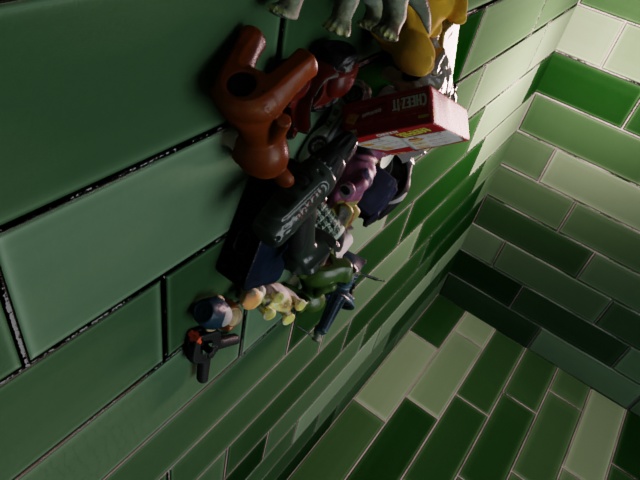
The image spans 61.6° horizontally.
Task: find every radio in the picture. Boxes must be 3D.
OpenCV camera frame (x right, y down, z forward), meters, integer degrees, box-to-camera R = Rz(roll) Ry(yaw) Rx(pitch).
[{"bbox_3d":[-0.092,-0.026,0.954,0.131,0.073,0.229,-17,134,-59],"label":"radio"}]

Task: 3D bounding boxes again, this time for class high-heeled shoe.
[{"bbox_3d":[0.184,-0.164,1.362,0.145,0.086,0.248,-6,116,-73],"label":"high-heeled shoe"}]

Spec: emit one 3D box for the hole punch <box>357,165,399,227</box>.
[{"bbox_3d":[0.103,-0.117,1.218,0.142,0.116,0.092,-52,151,-17],"label":"hole punch"}]

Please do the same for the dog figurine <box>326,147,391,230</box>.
[{"bbox_3d":[0.076,-0.142,1.126,0.219,0.109,0.191,-45,156,-36],"label":"dog figurine"}]

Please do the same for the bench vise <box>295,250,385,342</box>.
[{"bbox_3d":[0.043,0.154,1.410,0.240,0.129,0.223,-63,-169,-20],"label":"bench vise"}]

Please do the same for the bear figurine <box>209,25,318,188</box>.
[{"bbox_3d":[-0.071,-0.166,0.732,0.132,0.120,0.195,-57,162,-13],"label":"bear figurine"}]

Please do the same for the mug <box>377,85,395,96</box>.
[{"bbox_3d":[0.168,-0.270,1.145,0.109,0.107,0.080,-37,150,-48],"label":"mug"}]

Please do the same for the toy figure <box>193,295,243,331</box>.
[{"bbox_3d":[-0.184,0.140,1.005,0.064,0.058,0.154,-47,161,3],"label":"toy figure"}]

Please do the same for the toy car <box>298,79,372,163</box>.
[{"bbox_3d":[0.033,-0.207,1.002,0.201,0.056,0.073,-57,153,-5],"label":"toy car"}]

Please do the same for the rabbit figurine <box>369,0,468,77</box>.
[{"bbox_3d":[0.161,-0.367,0.919,0.122,0.163,0.173,10,89,-70],"label":"rabbit figurine"}]

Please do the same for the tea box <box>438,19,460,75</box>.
[{"bbox_3d":[0.225,-0.397,1.105,0.068,0.098,0.169,-52,160,-16],"label":"tea box"}]

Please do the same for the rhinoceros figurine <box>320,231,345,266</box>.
[{"bbox_3d":[-0.002,-0.004,1.189,0.190,0.073,0.112,-30,147,-53],"label":"rhinoceros figurine"}]

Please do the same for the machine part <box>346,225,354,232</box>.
[{"bbox_3d":[0.089,-0.086,1.334,0.138,0.039,0.084,-64,164,13],"label":"machine part"}]

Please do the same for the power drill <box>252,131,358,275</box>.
[{"bbox_3d":[-0.009,-0.047,0.899,0.232,0.086,0.207,-46,158,-26],"label":"power drill"}]

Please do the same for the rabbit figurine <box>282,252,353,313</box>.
[{"bbox_3d":[-0.013,0.115,1.266,0.159,0.121,0.170,-28,142,-41],"label":"rabbit figurine"}]

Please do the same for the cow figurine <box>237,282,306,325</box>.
[{"bbox_3d":[-0.113,0.112,1.100,0.068,0.098,0.167,-54,142,7],"label":"cow figurine"}]

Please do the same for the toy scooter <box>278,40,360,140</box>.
[{"bbox_3d":[-0.011,-0.229,0.841,0.184,0.075,0.135,-35,150,-40],"label":"toy scooter"}]

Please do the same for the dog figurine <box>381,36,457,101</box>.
[{"bbox_3d":[0.216,-0.285,1.042,0.190,0.121,0.172,47,53,-44],"label":"dog figurine"}]

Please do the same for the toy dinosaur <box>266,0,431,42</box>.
[{"bbox_3d":[0.059,-0.365,0.689,0.405,0.131,0.192,-25,140,-50],"label":"toy dinosaur"}]
